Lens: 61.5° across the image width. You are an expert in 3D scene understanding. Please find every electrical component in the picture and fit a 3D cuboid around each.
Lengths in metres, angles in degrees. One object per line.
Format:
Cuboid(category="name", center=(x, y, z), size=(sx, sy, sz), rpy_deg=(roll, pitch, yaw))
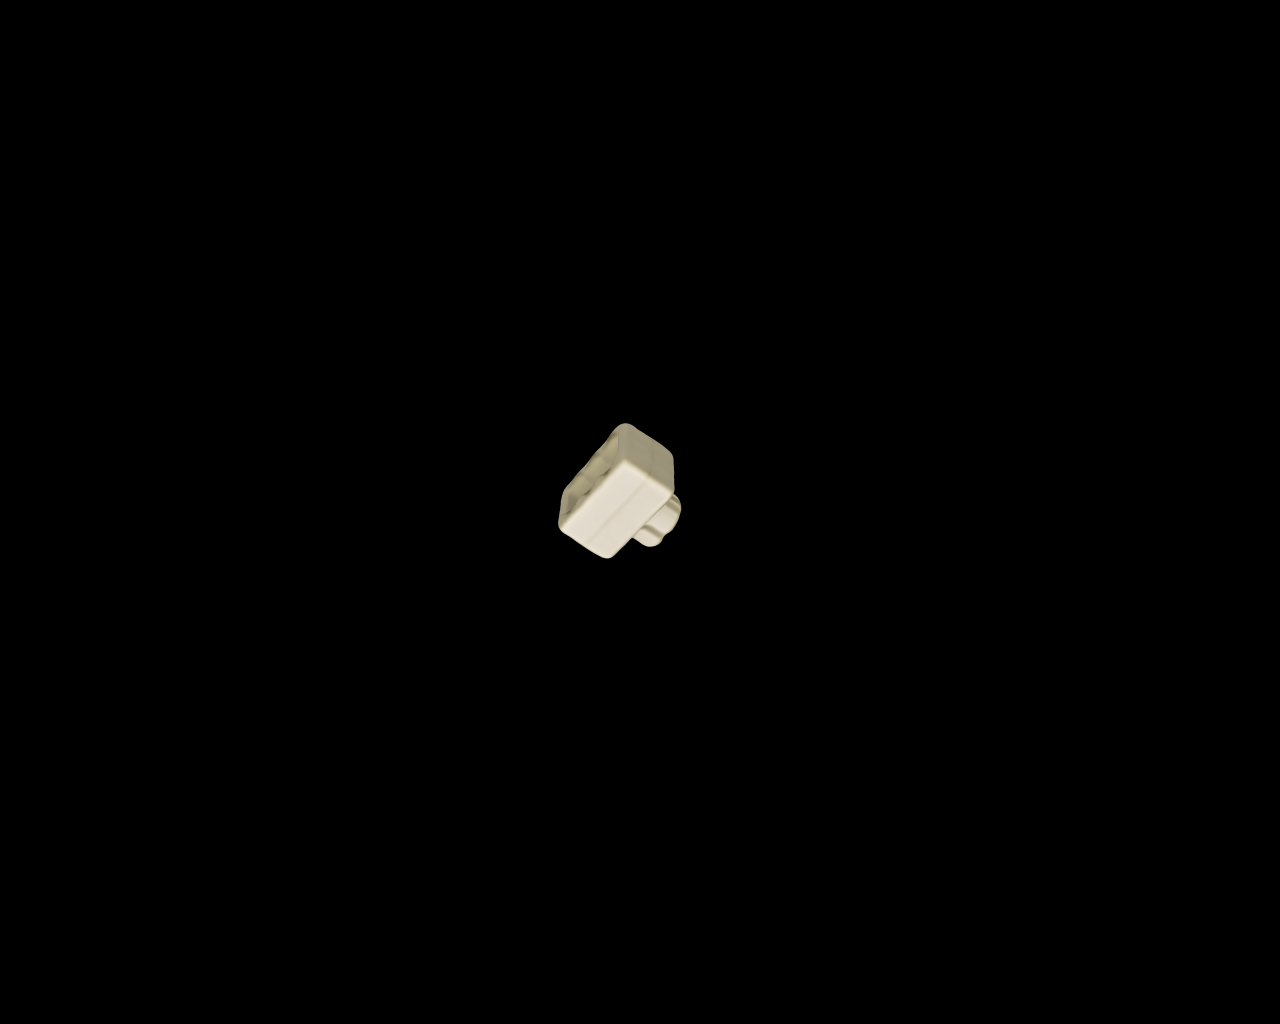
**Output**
Cuboid(category="electrical component", center=(0.001, -0.003, 0.650), size=(0.076, 0.065, 0.047), rpy_deg=(33, 28, -20))
